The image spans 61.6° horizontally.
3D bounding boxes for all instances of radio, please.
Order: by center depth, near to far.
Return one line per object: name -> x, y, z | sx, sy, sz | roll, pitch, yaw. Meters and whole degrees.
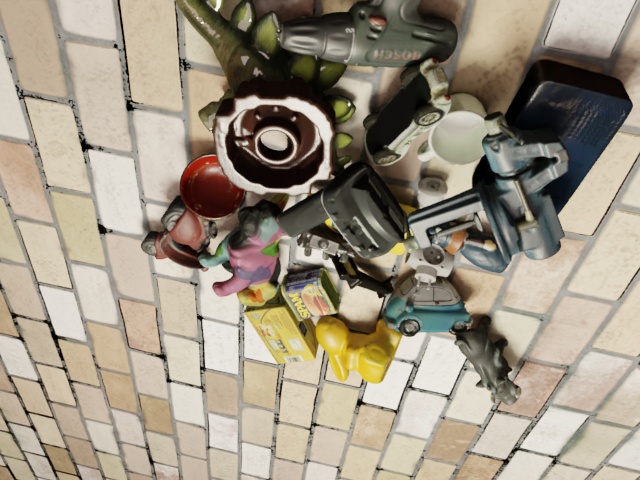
radio -> 0.318, -0.130, 0.770 | 0.131, 0.073, 0.229 | 18, 130, 0

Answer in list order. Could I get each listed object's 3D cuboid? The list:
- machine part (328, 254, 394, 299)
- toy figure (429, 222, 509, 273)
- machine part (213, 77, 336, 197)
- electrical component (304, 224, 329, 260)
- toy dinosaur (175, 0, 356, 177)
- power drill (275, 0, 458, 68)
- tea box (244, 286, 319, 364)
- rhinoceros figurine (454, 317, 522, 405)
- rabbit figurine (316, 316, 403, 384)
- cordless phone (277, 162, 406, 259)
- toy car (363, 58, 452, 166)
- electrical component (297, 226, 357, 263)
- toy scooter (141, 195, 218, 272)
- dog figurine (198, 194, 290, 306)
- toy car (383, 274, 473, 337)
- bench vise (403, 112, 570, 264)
machine part -> 0.078, 0.070, 0.994 | 0.138, 0.084, 0.039 | 26, 106, -35
toy figure -> 0.247, 0.007, 0.913 | 0.154, 0.058, 0.064 | 25, 125, -1
machine part -> -0.060, -0.139, 0.742 | 0.179, 0.056, 0.179 | 2, 133, 2
electrical component -> -0.002, -0.003, 0.989 | 0.063, 0.021, 0.093 | 11, 132, 6
toy dinosaur -> -0.075, -0.226, 0.771 | 0.471, 0.105, 0.198 | 37, 123, -27
power drill -> 0.079, -0.304, 0.639 | 0.232, 0.086, 0.207 | 5, 123, -21
tea box -> -0.076, 0.180, 1.132 | 0.098, 0.068, 0.169 | -9, 126, 21
rhinoceros figurine -> 0.334, 0.241, 1.054 | 0.073, 0.112, 0.190 | -26, 111, 28
rabbit figurine -> 0.070, 0.218, 1.119 | 0.173, 0.122, 0.162 | 25, 142, 11
cordless phone -> 0.033, -0.024, 0.850 | 0.184, 0.089, 0.146 | -26, 116, 26
toy car -> 0.117, -0.170, 0.746 | 0.056, 0.073, 0.201 | -8, 164, -25
electrical component -> 0.012, 0.008, 0.938 | 0.102, 0.078, 0.045 | 18, 108, -3
toy scooter -> -0.250, 0.000, 1.021 | 0.135, 0.075, 0.184 | 35, 132, -15
dog figurine -> -0.100, 0.013, 0.970 | 0.219, 0.109, 0.191 | -42, 142, 20
toy car -> 0.198, 0.114, 0.990 | 0.162, 0.109, 0.102 | 0, 107, 3
bench vise -> 0.219, -0.050, 0.733 | 0.241, 0.129, 0.223 | -21, 125, 20
